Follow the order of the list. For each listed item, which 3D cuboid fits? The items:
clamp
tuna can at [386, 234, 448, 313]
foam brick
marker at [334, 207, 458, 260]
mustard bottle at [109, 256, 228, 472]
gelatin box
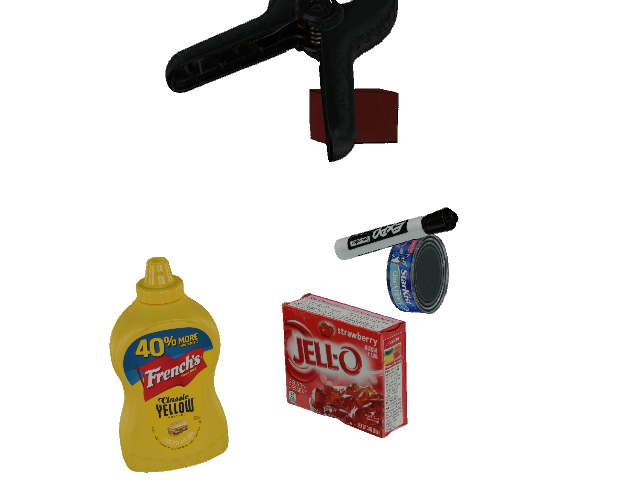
[{"bbox_3d":[0.003,-0.121,0.643,0.120,0.171,0.039,36,-25,12],"label":"clamp"},{"bbox_3d":[0.105,0.035,1.148,0.034,0.086,0.086,1,1,33],"label":"tuna can"},{"bbox_3d":[0.033,-0.124,1.066,0.078,0.051,0.053,-3,14,-20],"label":"foam brick"},{"bbox_3d":[0.062,-0.005,0.881,0.121,0.020,0.020,-17,-11,40],"label":"marker"},{"bbox_3d":[-0.135,0.106,0.942,0.096,0.192,0.058,-8,20,-15],"label":"mustard bottle"},{"bbox_3d":[0.015,0.081,0.702,0.089,0.073,0.030,14,23,41],"label":"gelatin box"}]
